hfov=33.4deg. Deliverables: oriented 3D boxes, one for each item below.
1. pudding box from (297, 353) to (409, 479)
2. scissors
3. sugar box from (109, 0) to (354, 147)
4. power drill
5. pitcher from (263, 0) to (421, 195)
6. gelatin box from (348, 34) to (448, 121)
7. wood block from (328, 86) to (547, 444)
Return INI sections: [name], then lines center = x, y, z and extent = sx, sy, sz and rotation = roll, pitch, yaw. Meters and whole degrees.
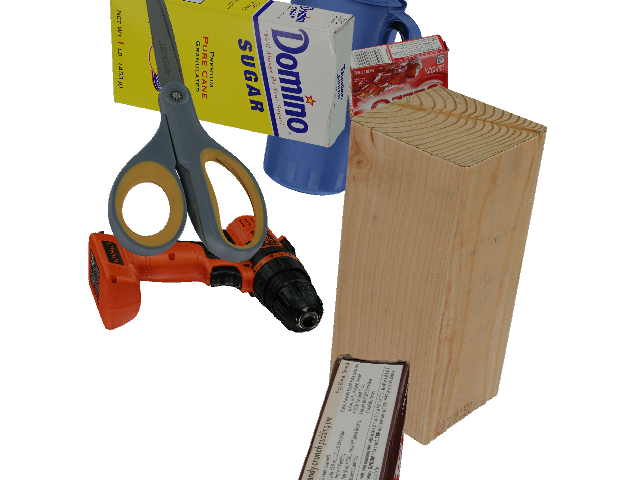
[pudding box]
center = 0.013, 0.115, 0.464
extent = 0.039, 0.090, 0.113
rotation = 7, 24, 6
[scissors]
center = -0.098, -0.070, 0.613
extent = 0.096, 0.202, 0.016
rotation = -20, -21, -26
[sugar box]
center = -0.067, -0.133, 0.788
extent = 0.176, 0.093, 0.048
rotation = 14, 34, 16
[power drill]
center = -0.106, 0.036, 0.955
extent = 0.187, 0.057, 0.185
rotation = -3, 24, -22
[pitcher]
center = 0.017, -0.177, 1.241
extent = 0.145, 0.243, 0.149
rotation = 9, 23, -12
[gelatin box]
center = 0.069, -0.139, 0.948
extent = 0.089, 0.030, 0.073
rotation = -11, -42, -4
[wood block]
center = 0.073, 0.016, 0.704
extent = 0.091, 0.206, 0.090
rotation = 28, 38, 35
